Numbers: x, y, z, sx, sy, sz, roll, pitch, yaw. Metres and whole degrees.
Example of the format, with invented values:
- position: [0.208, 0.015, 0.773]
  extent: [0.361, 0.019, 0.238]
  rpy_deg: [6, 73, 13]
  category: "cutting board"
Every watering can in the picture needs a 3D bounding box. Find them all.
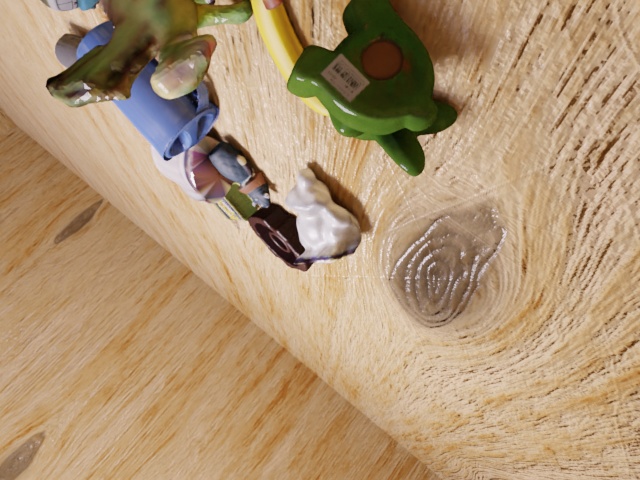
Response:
- position: [-0.295, -0.205, 1.067]
  extent: [0.226, 0.105, 0.339]
  rpy_deg: [26, 147, 36]
  category: "watering can"

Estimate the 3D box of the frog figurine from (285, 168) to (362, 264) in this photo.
- position: [0.003, -0.044, 0.874]
  extent: [0.137, 0.123, 0.159]
  rpy_deg: [179, 82, -73]
  category: "frog figurine"

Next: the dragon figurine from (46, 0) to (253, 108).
- position: [-0.243, -0.265, 0.623]
  extent: [0.414, 0.246, 0.120]
  rpy_deg: [26, 159, 34]
  category: "dragon figurine"
